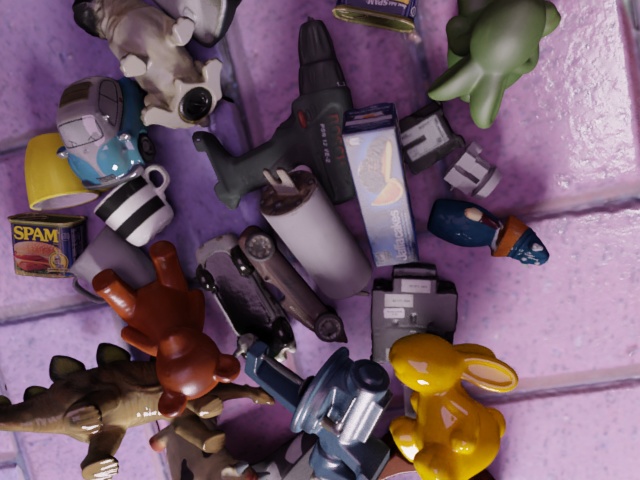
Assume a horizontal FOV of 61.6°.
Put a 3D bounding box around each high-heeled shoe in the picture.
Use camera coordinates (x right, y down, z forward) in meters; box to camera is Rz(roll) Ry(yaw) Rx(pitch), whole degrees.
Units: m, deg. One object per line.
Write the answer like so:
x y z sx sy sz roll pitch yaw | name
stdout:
-0.097 0.327 0.808 0.249 0.086 0.145 -47 56 -6 | high-heeled shoe

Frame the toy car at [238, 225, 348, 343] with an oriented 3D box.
-0.037 0.064 0.718 0.053 0.089 0.202 -39 94 -5 | toy car

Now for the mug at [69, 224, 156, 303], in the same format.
-0.291 0.049 0.760 0.107 0.081 0.109 38 99 -17 | mug

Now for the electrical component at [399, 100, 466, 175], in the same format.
0.117 -0.120 0.684 0.119 0.048 0.074 -33 94 14 | electrical component

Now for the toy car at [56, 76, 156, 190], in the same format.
-0.280 -0.153 0.688 0.109 0.102 0.161 -10 66 12 | toy car

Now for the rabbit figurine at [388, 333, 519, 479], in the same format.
0.150 0.184 0.636 0.162 0.122 0.173 -26 98 1 | rabbit figurine

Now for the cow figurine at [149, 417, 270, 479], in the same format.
-0.153 0.317 0.748 0.127 0.195 0.085 -43 130 -2 | cow figurine

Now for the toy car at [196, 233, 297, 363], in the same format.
-0.104 0.087 0.754 0.073 0.056 0.201 -28 97 9 | toy car

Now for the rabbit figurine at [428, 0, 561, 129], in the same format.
0.185 -0.215 0.592 0.121 0.170 0.159 31 103 2 | rabbit figurine

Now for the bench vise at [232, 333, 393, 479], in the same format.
-0.013 0.209 0.693 0.241 0.129 0.223 31 137 18 | bench vise

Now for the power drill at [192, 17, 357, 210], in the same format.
-0.054 -0.141 0.696 0.207 0.086 0.231 -20 100 4 | power drill

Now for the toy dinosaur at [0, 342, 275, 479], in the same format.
-0.287 0.216 0.713 0.471 0.199 0.105 3 103 -25 | toy dinosaur

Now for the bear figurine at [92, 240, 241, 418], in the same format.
-0.192 0.110 0.673 0.120 0.196 0.131 -29 128 -14 | bear figurine

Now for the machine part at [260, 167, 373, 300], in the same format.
-0.001 -0.002 0.671 0.079 0.079 0.243 -25 131 12 | machine part

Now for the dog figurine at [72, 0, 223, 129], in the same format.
-0.226 -0.242 0.704 0.121 0.172 0.191 -34 54 -19 | dog figurine

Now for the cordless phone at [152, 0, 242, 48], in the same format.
-0.173 -0.311 0.622 0.146 0.184 0.089 44 99 -1 | cordless phone

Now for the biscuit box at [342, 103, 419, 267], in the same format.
0.077 -0.059 0.651 0.063 0.059 0.202 -9 129 12 | biscuit box

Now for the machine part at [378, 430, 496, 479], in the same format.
0.140 0.380 0.757 0.201 0.087 0.201 39 103 1 | machine part

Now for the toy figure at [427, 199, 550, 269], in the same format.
0.216 -0.010 0.682 0.155 0.064 0.057 18 90 6 | toy figure

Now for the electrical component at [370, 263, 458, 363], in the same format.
0.125 0.098 0.720 0.115 0.058 0.134 3 101 6 | electrical component
